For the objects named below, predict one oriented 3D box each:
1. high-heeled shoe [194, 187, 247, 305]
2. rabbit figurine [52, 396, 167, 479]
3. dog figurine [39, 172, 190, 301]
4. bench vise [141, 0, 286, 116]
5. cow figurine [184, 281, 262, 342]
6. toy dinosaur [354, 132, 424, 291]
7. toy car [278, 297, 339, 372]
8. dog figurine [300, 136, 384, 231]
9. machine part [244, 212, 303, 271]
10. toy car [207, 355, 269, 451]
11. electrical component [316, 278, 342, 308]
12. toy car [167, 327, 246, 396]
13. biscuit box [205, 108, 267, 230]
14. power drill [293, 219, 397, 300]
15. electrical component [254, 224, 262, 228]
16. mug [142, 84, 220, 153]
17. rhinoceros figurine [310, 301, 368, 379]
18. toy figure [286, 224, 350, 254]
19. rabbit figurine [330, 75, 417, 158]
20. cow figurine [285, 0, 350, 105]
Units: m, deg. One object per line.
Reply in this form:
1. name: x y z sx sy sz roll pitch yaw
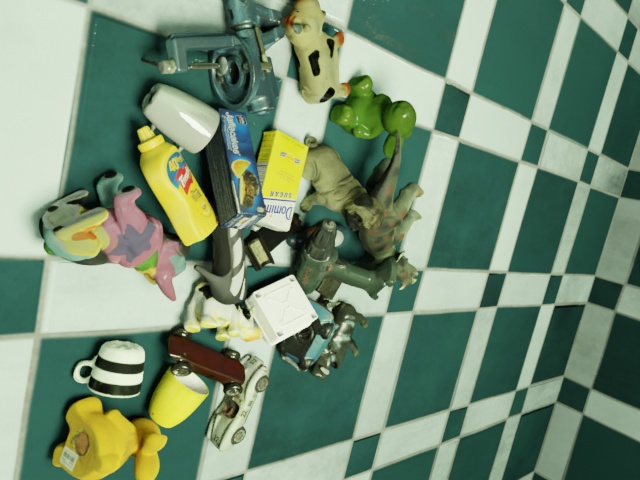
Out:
1. high-heeled shoe: -0.154 -0.008 0.989 0.145 0.086 0.248 40 62 -50
2. rabbit figurine: -0.337 0.343 0.928 0.173 0.163 0.122 29 72 -63
3. dog figurine: -0.308 0.018 0.850 0.191 0.109 0.218 -39 131 -28
4. bench vise: -0.154 -0.308 0.866 0.240 0.129 0.223 -20 116 -42
5. cow figurine: -0.180 0.143 1.040 0.167 0.068 0.098 30 50 -47
6. toy dinosaur: 0.136 -0.040 1.191 0.192 0.131 0.404 -55 148 -23
7. toy car: -0.018 0.207 1.200 0.103 0.109 0.161 -3 117 -61
8. dog figurine: 0.044 -0.114 1.073 0.121 0.191 0.172 -43 128 -24
9. machine part: -0.095 -0.004 1.091 0.139 0.039 0.084 -43 122 -21
10. toy car: -0.171 0.337 1.118 0.056 0.074 0.201 27 86 -46
11. electrical component: 0.027 0.105 1.241 0.102 0.045 0.078 -55 136 -13
12. toy car: -0.219 0.236 1.029 0.053 0.089 0.202 -29 139 24
13. biscuit box: -0.147 -0.121 0.905 0.059 0.063 0.202 3 66 -42
14. power drill: 0.054 0.052 1.113 0.207 0.086 0.232 10 143 -21
15. electrical component: -0.137 -0.064 1.038 0.094 0.021 0.063 35 81 -45
16. mug: -0.236 -0.194 0.866 0.109 0.081 0.107 -38 131 22
17. rhinoceros figurine: 0.038 0.242 1.283 0.112 0.073 0.190 31 83 -47
18. toy figure: -0.003 -0.005 1.166 0.154 0.058 0.064 -7 71 -40
19. rabbit figurine: 0.129 -0.245 1.118 0.121 0.170 0.159 -53 133 -15
20. cow figurine: -0.016 -0.352 1.008 0.127 0.086 0.194 -34 127 -38
